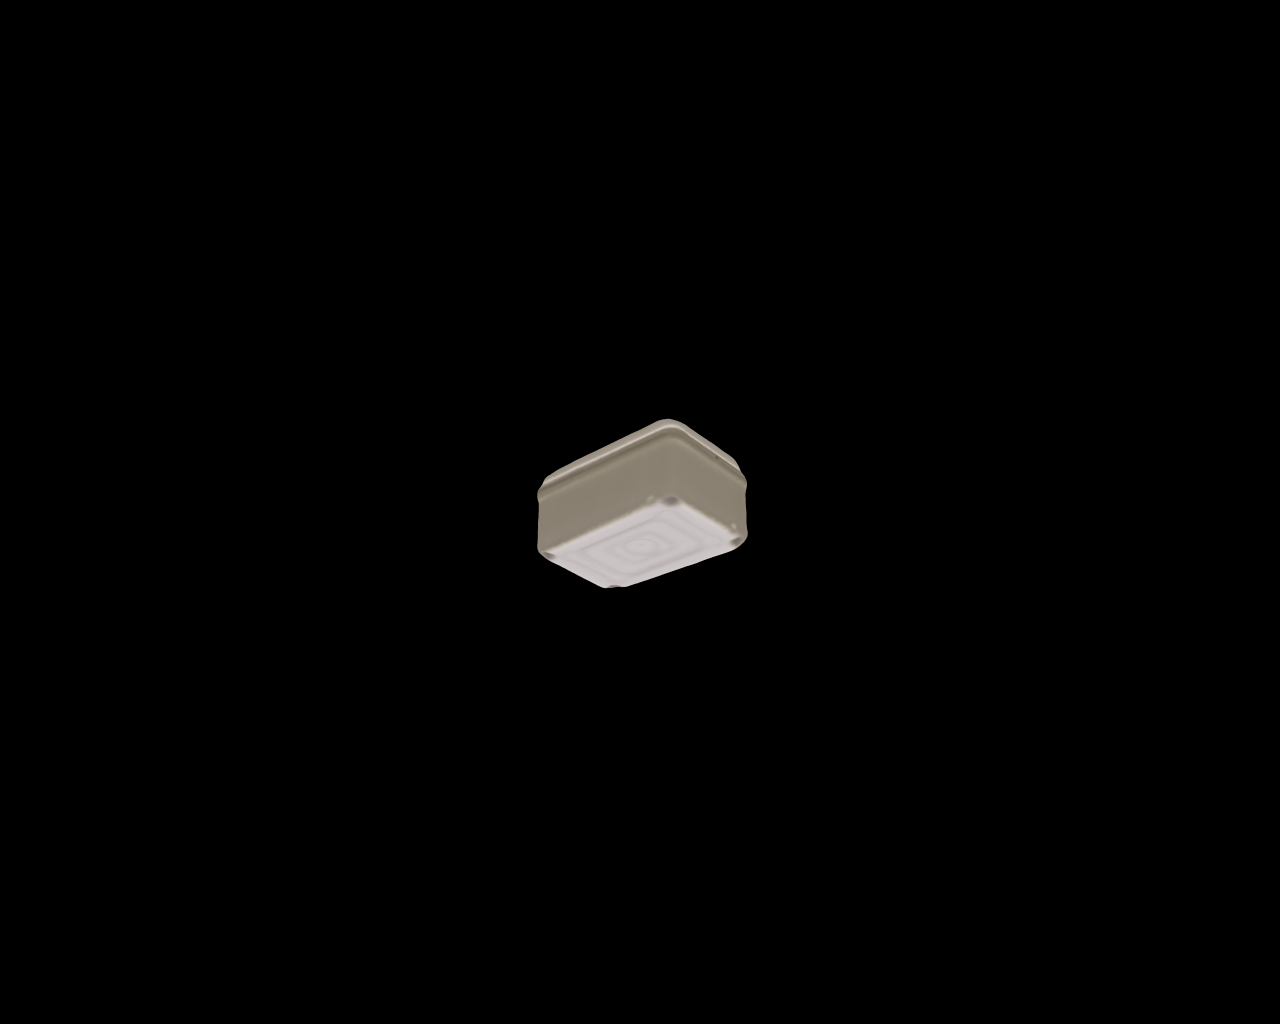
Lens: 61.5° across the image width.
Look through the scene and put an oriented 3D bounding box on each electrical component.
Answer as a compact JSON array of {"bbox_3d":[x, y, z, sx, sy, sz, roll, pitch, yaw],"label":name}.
[{"bbox_3d":[0.001,-0.003,0.650,0.113,0.057,0.078,-22,-36,34],"label":"electrical component"}]
